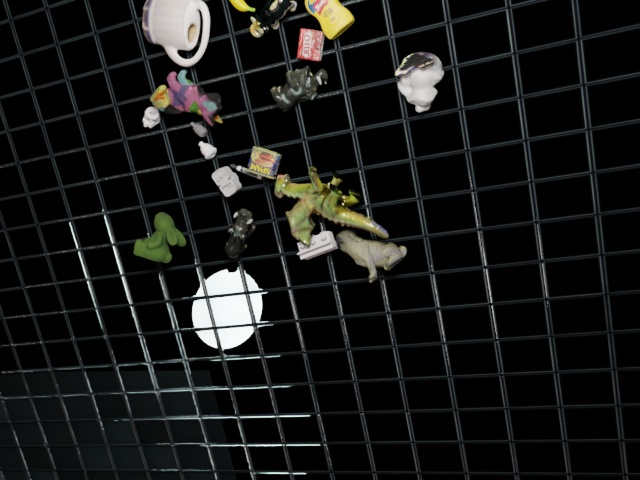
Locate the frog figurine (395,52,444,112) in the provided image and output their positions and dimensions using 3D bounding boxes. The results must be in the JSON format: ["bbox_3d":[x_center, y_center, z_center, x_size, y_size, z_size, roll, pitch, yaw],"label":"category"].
[{"bbox_3d":[0.300,-0.463,1.512,0.137,0.126,0.156,-26,133,12],"label":"frog figurine"}]

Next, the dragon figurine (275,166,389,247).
[{"bbox_3d":[0.005,-0.084,1.661,0.413,0.123,0.239,48,116,13],"label":"dragon figurine"}]

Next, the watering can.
[{"bbox_3d":[-0.448,-0.733,1.635,0.225,0.105,0.343,13,108,12],"label":"watering can"}]
